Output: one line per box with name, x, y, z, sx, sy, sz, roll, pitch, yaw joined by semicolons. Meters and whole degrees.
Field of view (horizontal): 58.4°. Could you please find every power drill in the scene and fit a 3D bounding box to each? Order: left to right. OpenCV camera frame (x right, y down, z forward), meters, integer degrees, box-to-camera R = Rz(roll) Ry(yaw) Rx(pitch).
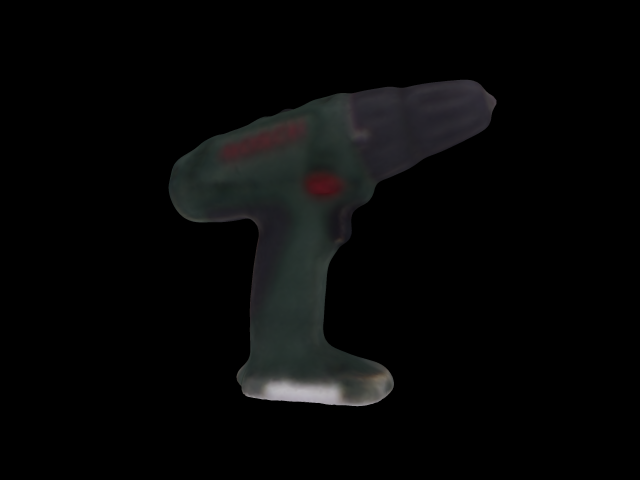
power drill;0.004;0.001;0.400;0.229;0.208;0.076;0;0;17
